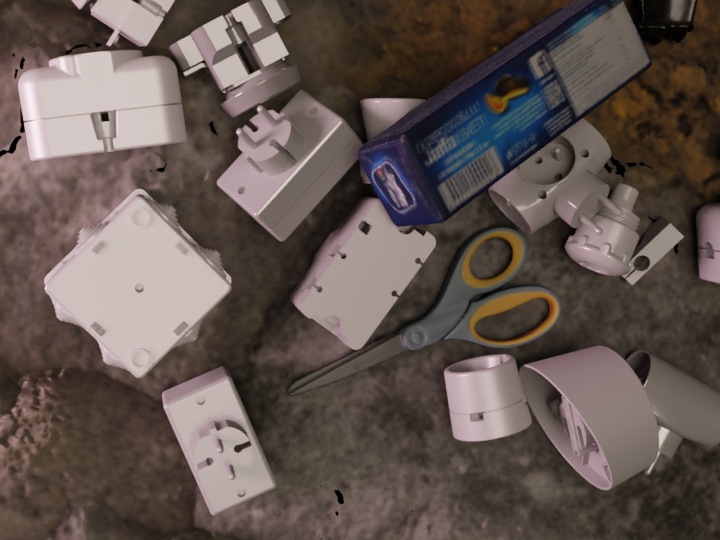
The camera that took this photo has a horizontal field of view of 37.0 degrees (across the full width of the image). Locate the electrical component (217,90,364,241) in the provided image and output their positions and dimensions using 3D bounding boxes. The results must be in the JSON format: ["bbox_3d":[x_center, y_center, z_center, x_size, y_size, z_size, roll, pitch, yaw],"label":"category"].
[{"bbox_3d":[-0.052,-0.075,0.680,0.083,0.047,0.075,-48,144,-3],"label":"electrical component"}]

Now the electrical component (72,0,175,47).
[{"bbox_3d":[-0.147,-0.173,0.668,0.055,0.048,0.066,32,90,-21],"label":"electrical component"}]

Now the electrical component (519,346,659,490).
[{"bbox_3d":[0.157,0.101,0.739,0.064,0.099,0.099,-19,100,-15],"label":"electrical component"}]

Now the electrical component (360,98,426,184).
[{"bbox_3d":[0.022,-0.085,0.714,0.045,0.045,0.055,-1,97,-12],"label":"electrical component"}]

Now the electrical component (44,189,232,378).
[{"bbox_3d":[-0.141,0.009,0.688,0.100,0.048,0.099,-45,103,-4],"label":"electrical component"}]

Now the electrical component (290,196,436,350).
[{"bbox_3d":[0.000,0.000,0.713,0.050,0.056,0.089,36,88,-14],"label":"electrical component"}]

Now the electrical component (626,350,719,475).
[{"bbox_3d":[0.219,0.110,0.779,0.077,0.043,0.079,28,90,-14],"label":"electrical component"}]

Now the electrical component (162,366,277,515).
[{"bbox_3d":[-0.090,0.115,0.698,0.047,0.076,0.083,-23,101,-8],"label":"electrical component"}]

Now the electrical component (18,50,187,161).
[{"bbox_3d":[-0.160,-0.103,0.668,0.095,0.054,0.059,-9,98,-11],"label":"electrical component"}]

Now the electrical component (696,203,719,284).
[{"bbox_3d":[0.294,-0.026,0.774,0.095,0.054,0.059,-8,98,-11],"label":"electrical component"}]

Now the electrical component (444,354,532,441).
[{"bbox_3d":[0.087,0.087,0.744,0.055,0.055,0.047,-13,96,-10],"label":"electrical component"}]

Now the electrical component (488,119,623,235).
[{"bbox_3d":[0.142,-0.055,0.731,0.077,0.044,0.079,-44,64,-4],"label":"electrical component"}]

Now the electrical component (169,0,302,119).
[{"bbox_3d":[-0.073,-0.133,0.682,0.078,0.058,0.057,-29,99,-7],"label":"electrical component"}]

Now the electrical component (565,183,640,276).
[{"bbox_3d":[0.176,-0.030,0.754,0.048,0.048,0.062,26,84,-14],"label":"electrical component"}]
